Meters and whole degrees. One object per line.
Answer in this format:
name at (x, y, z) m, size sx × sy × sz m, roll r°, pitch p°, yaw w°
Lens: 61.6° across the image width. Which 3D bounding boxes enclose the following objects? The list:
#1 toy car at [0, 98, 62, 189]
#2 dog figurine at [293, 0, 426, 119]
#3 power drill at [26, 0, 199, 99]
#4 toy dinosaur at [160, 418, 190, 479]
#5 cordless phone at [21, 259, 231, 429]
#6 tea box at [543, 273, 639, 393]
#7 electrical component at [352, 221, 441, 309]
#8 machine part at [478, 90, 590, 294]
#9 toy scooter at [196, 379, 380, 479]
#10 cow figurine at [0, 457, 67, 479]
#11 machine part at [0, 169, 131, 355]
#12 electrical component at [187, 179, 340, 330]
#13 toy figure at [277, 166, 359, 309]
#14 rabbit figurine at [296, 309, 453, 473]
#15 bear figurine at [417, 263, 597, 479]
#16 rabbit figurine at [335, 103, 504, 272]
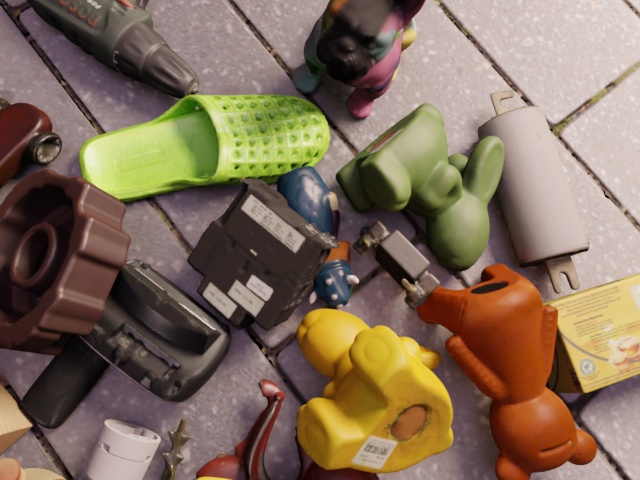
toy car at (-0.357, -0.061, 0.551) m, size 0.089 × 0.053 × 0.202 m, roll 32°, pitch 71°, yaw 7°
dog figurine at (0.051, -0.229, 0.556) m, size 0.108 × 0.219 × 0.191 m, roll 31°, pitch 76°, yaw -2°
power drill at (-0.200, -0.286, 0.619) m, size 0.232 × 0.086 × 0.207 m, roll 26°, pitch 82°, yaw 3°
toy dinosaur at (-0.169, 0.376, 0.391) m, size 0.105 × 0.198 × 0.472 m, roll 16°, pitch 43°, yaw -13°
cordless phone at (-0.192, 0.124, 0.521) m, size 0.147 × 0.088 × 0.184 m, roll 37°, pitch 86°, yaw 4°
tea box at (0.322, 0.095, 0.582) m, size 0.170 × 0.068 × 0.098 m, roll -14°, pitch 78°, yaw -9°
electrical component at (0.077, 0.024, 0.566) m, size 0.045 × 0.078 × 0.102 m, roll -41°, pitch 84°, yaw -13°
machine part at (0.238, -0.059, 0.607) m, size 0.079 × 0.079 × 0.243 m, roll -12°, pitch 79°, yaw -9°
toy scooter at (-0.021, 0.209, 0.514) m, size 0.184 × 0.075 × 0.135 m, roll 9°, pitch 74°, yaw 1°
cow figurine at (-0.275, 0.294, 0.449) m, size 0.085 × 0.127 × 0.195 m, roll 18°, pitch 61°, yaw -2°
machine part at (-0.253, 0.020, 0.499) m, size 0.179 × 0.056 × 0.179 m, roll -14°, pitch 62°, yaw 28°
electrical component at (-0.063, 0.022, 0.539) m, size 0.115 × 0.058 × 0.134 m, roll 41°, pitch 105°, yaw 15°
toy figure at (0.000, -0.002, 0.575) m, size 0.058 × 0.064 × 0.154 m, roll -13°, pitch 81°, yaw -48°
rabbit figurine at (0.047, 0.120, 0.510) m, size 0.162 × 0.173 × 0.121 m, roll 17°, pitch 102°, yaw -35°
bear figurine at (0.192, 0.134, 0.548) m, size 0.120 × 0.132 × 0.195 m, roll -20°, pitch 98°, yaw -7°
rabbit figurine at (0.125, -0.050, 0.591) m, size 0.159 × 0.121 × 0.170 m, roll -44°, pitch 103°, yaw -21°
